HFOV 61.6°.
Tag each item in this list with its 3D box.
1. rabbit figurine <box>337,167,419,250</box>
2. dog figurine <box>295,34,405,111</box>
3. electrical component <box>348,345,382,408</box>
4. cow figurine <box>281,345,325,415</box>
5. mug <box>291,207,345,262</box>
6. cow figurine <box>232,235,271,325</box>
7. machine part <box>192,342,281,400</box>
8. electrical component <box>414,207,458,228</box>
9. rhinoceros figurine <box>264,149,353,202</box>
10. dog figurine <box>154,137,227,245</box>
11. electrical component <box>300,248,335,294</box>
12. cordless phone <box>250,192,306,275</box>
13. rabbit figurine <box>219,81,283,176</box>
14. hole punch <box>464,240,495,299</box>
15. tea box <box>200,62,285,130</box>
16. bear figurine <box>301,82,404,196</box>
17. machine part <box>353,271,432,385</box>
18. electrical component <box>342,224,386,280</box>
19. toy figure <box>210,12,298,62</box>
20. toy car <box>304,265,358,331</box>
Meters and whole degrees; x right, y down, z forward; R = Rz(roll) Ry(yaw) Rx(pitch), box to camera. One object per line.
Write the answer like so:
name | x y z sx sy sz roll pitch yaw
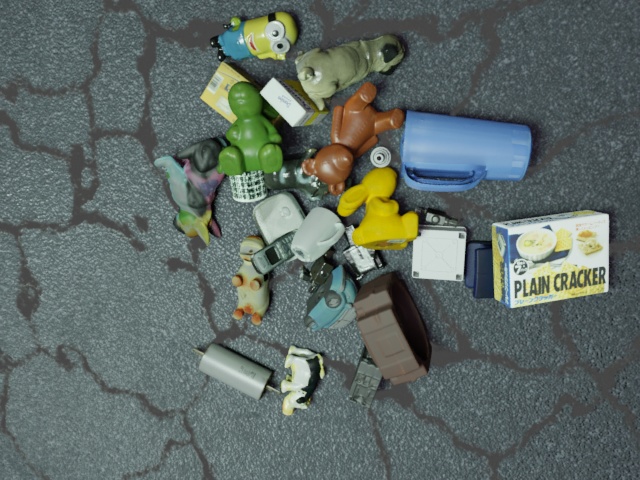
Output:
rabbit figurine | 0.119 -0.069 1.126 0.162 0.122 0.173 0 79 0
dog figurine | 0.062 -0.348 1.048 0.191 0.172 0.121 -19 108 24
electrical component | 0.112 0.287 1.203 0.058 0.115 0.134 18 106 4
cow figurine | -0.041 0.341 1.279 0.098 0.068 0.167 8 105 5
mug | -0.002 -0.003 1.127 0.110 0.107 0.080 9 141 43
cow figurine | -0.147 0.079 1.226 0.086 0.127 0.194 8 118 12
machine part | -0.204 0.318 1.304 0.243 0.079 0.079 25 107 8
electrical component | 0.242 -0.048 1.123 0.094 0.063 0.021 17 106 10
rhinoceros figurine | -0.025 -0.138 1.148 0.190 0.073 0.112 4 89 -1
dog figurine | -0.262 -0.103 1.212 0.192 0.108 0.219 -19 102 14
electrical component | -0.006 0.060 1.207 0.045 0.078 0.102 28 111 -15
cordless phone | -0.106 -0.011 1.146 0.089 0.184 0.146 -23 97 37
rabbit figurine | -0.127 -0.229 1.051 0.121 0.159 0.170 0 118 11
hole punch | 0.363 0.061 1.109 0.116 0.092 0.142 0 99 9
tea box | -0.158 -0.294 1.160 0.169 0.068 0.098 39 108 1
bear figurine | 0.060 -0.194 1.069 0.120 0.132 0.196 38 67 -21
machine part | 0.153 0.182 1.124 0.087 0.201 0.201 -25 96 21
electrical component | 0.088 0.022 1.183 0.075 0.048 0.119 -29 92 17
toy figure | -0.135 -0.424 1.119 0.180 0.082 0.089 -4 68 22
toy car | 0.037 0.145 1.198 0.103 0.109 0.161 29 117 -13
